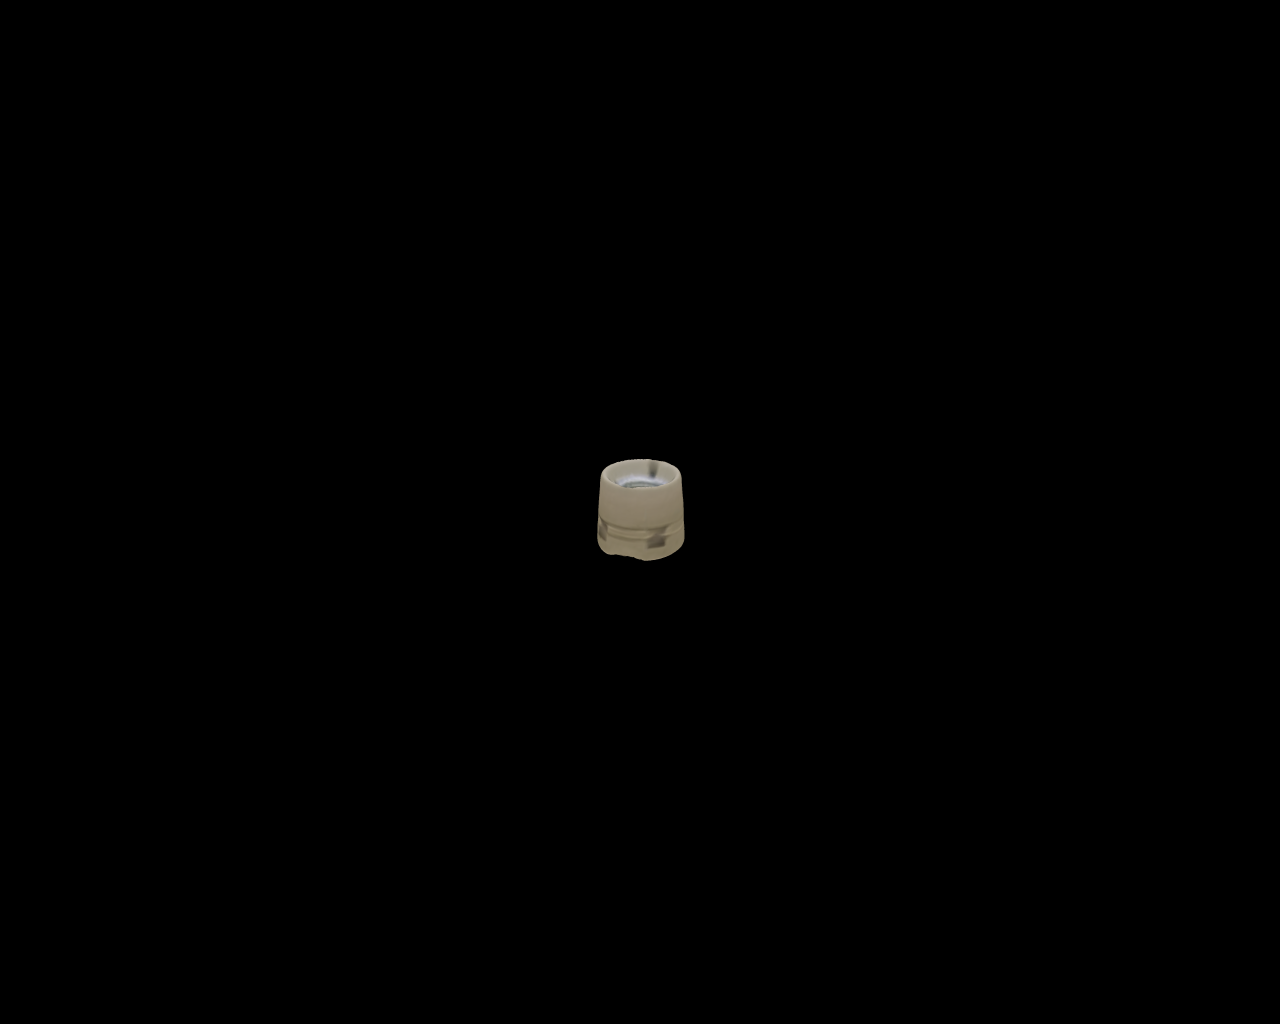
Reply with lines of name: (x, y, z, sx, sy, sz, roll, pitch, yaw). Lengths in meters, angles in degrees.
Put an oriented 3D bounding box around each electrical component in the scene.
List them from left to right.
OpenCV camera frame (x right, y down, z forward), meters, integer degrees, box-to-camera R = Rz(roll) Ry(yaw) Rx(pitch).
electrical component: (0.001, -0.003, 0.650, 0.055, 0.047, 0.055, 0, 24, 0)
